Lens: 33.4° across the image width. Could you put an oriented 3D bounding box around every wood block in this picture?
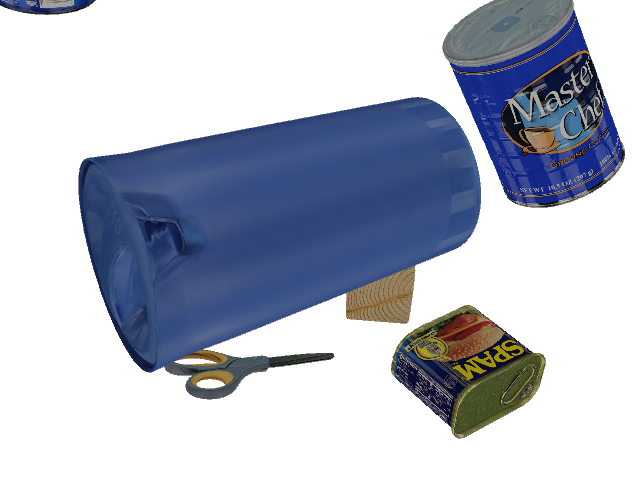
[{"bbox_3d":[0.086,0.031,1.560,0.091,0.090,0.206,4,25,0],"label":"wood block"}]

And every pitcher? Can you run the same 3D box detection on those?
[{"bbox_3d":[-0.027,-0.014,0.692,0.242,0.145,0.149,-17,41,-24],"label":"pitcher"}]

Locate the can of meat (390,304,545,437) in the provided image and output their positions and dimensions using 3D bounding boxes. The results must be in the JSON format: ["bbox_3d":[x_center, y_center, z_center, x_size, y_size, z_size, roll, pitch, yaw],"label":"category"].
[{"bbox_3d":[0.123,0.107,0.899,0.101,0.057,0.084,-21,42,-32],"label":"can of meat"}]

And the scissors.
[{"bbox_3d":[-0.072,0.148,1.190,0.201,0.016,0.096,4,25,-14],"label":"scissors"}]

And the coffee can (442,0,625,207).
[{"bbox_3d":[0.169,-0.112,0.839,0.103,0.140,0.103,-22,30,13],"label":"coffee can"}]

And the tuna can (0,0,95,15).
[{"bbox_3d":[-0.207,-0.200,0.792,0.086,0.034,0.086,6,36,-4],"label":"tuna can"}]
